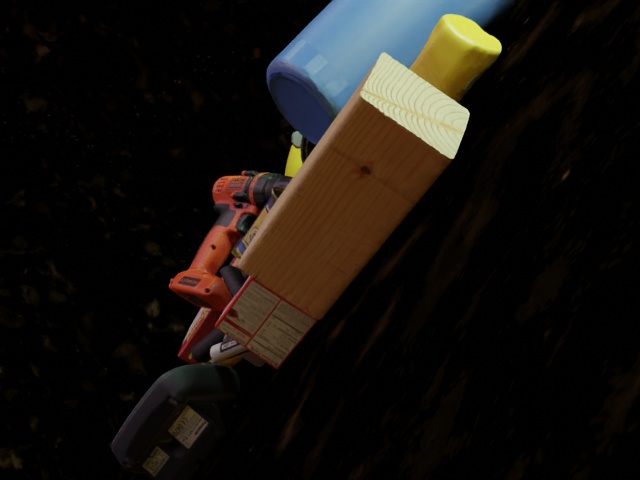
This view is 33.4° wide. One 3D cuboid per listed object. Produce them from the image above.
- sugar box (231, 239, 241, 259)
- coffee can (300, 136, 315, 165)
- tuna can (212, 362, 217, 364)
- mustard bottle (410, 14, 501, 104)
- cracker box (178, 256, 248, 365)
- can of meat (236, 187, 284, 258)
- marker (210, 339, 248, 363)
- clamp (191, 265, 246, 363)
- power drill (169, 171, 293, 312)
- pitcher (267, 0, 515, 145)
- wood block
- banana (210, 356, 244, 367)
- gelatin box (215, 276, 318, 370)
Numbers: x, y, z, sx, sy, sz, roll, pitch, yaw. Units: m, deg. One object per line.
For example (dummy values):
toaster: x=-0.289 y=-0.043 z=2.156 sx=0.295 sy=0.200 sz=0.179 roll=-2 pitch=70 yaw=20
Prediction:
sugar box: x=-0.094 y=-0.029 z=1.520 sx=0.093 sy=0.048 sz=0.176 roll=-46 pitch=4 yaw=5
coffee can: x=0.033 y=-0.112 z=1.213 sx=0.103 sy=0.103 sz=0.140 roll=-55 pitch=5 yaw=13
tuna can: x=-0.139 y=0.191 z=1.298 sx=0.086 sy=0.033 sz=0.086 roll=-55 pitch=5 yaw=7
mustard bottle: x=0.083 y=-0.110 z=0.961 sx=0.192 sy=0.058 sz=0.096 roll=-55 pitch=-10 yaw=23
cracker box: x=-0.127 y=0.100 z=1.547 sx=0.164 sy=0.072 sz=0.214 roll=-56 pitch=6 yaw=3
can of meat: x=-0.035 y=0.008 z=1.142 sx=0.084 sy=0.057 sz=0.102 roll=-55 pitch=47 yaw=20
marker: x=-0.062 y=0.096 z=1.046 sx=0.121 sy=0.020 sz=0.020 roll=-24 pitch=25 yaw=38
clamp: x=-0.083 y=0.073 z=1.204 sx=0.172 sy=0.039 sz=0.120 roll=-18 pitch=57 yaw=49
power drill: x=-0.103 y=-0.002 z=1.352 sx=0.185 sy=0.057 sz=0.187 roll=3 pitch=61 yaw=54
pitcher: x=0.062 y=-0.197 z=1.038 sx=0.242 sy=0.145 sz=0.149 roll=-44 pitch=-34 yaw=-18
wood block: x=0.026 y=-0.041 z=0.904 sx=0.206 sy=0.091 sz=0.090 roll=-52 pitch=7 yaw=36
banana: x=-0.106 y=0.137 z=1.343 sx=0.069 sy=0.037 sz=0.198 roll=-25 pitch=-7 yaw=-27
gelatin box: x=-0.045 y=0.068 z=0.980 sx=0.089 sy=0.073 sz=0.030 roll=-53 pitch=6 yaw=39
